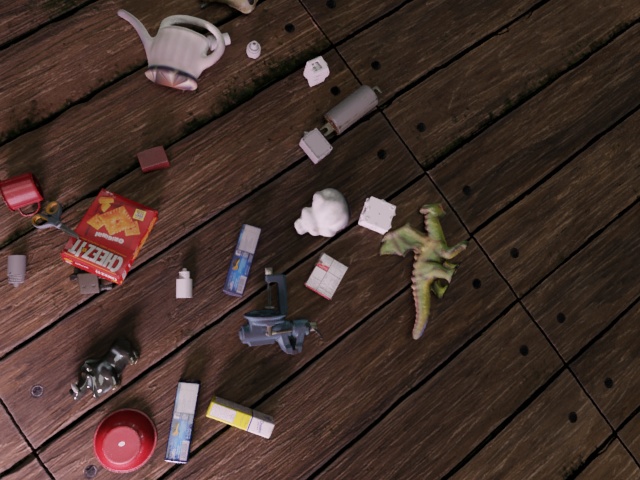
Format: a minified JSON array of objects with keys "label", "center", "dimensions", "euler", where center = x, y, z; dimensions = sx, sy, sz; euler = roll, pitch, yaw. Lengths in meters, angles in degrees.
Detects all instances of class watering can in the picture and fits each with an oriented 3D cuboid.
[{"label":"watering can","center":[-0.453,-0.562,1.513],"dimensions":[0.348,0.103,0.226],"euler":[12,80,6]}]

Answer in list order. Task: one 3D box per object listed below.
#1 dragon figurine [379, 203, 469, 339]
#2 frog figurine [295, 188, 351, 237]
[{"label":"dragon figurine","center":[0.291,0.063,1.548],"dimensions":[0.244,0.120,0.415],"euler":[29,74,13]},{"label":"frog figurine","center":[0.005,-0.075,1.496],"dimensions":[0.160,0.123,0.136],"euler":[-15,104,-23]}]
